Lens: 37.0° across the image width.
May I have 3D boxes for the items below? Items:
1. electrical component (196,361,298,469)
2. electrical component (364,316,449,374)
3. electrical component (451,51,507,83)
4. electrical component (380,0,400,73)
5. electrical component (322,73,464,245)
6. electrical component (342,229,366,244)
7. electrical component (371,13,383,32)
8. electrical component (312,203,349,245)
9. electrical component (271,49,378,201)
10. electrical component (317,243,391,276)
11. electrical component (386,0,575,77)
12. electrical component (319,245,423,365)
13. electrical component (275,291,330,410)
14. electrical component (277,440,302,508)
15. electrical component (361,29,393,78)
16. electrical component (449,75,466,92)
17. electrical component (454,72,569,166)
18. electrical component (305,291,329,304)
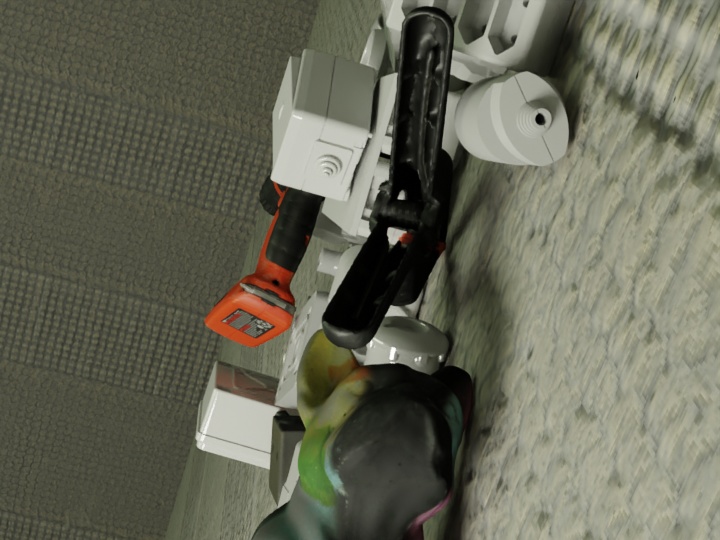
[{"bbox_3d":[-0.086,0.130,0.951,0.108,0.109,0.056,-129,57,-79],"label":"electrical component"},{"bbox_3d":[0.023,0.060,0.616,0.048,0.048,0.062,-102,22,-71],"label":"electrical component"},{"bbox_3d":[0.064,-0.149,0.660,0.078,0.057,0.058,131,153,-70],"label":"electrical component"},{"bbox_3d":[0.044,-0.186,0.791,0.080,0.051,0.080,170,90,-90],"label":"electrical component"},{"bbox_3d":[0.024,-0.077,0.773,0.186,0.060,0.105,-135,60,-79],"label":"electrical component"},{"bbox_3d":[0.003,-0.051,0.931,0.040,0.040,0.046,122,155,-61],"label":"electrical component"},{"bbox_3d":[0.031,-0.204,0.988,0.055,0.048,0.066,104,175,-49],"label":"electrical component"},{"bbox_3d":[-0.021,-0.076,1.063,0.062,0.061,0.096,171,120,-80],"label":"electrical component"},{"bbox_3d":[-0.028,-0.095,0.722,0.096,0.061,0.061,-85,13,-47],"label":"electrical component"},{"bbox_3d":[0.000,0.000,0.788,0.043,0.062,0.043,-165,90,-81],"label":"electrical component"},{"bbox_3d":[0.072,-0.136,0.571,0.076,0.083,0.047,-8,-60,-58],"label":"electrical component"},{"bbox_3d":[0.005,0.038,0.725,0.059,0.054,0.095,-110,36,-74],"label":"electrical component"},{"bbox_3d":[-0.023,0.069,0.833,0.113,0.057,0.078,130,154,-70],"label":"electrical component"},{"bbox_3d":[-0.027,0.164,0.723,0.056,0.050,0.089,166,119,-80],"label":"electrical component"},{"bbox_3d":[0.031,-0.166,0.888,0.078,0.057,0.058,-91,18,-59],"label":"electrical component"},{"bbox_3d":[0.063,-0.158,0.733,0.040,0.040,0.078,-89,17,-57],"label":"electrical component"},{"bbox_3d":[0.075,-0.072,0.513,0.081,0.043,0.043,-133,58,-79],"label":"electrical component"},{"bbox_3d":[-0.039,0.047,1.028,0.046,0.040,0.040,-78,7,-57],"label":"electrical component"}]
